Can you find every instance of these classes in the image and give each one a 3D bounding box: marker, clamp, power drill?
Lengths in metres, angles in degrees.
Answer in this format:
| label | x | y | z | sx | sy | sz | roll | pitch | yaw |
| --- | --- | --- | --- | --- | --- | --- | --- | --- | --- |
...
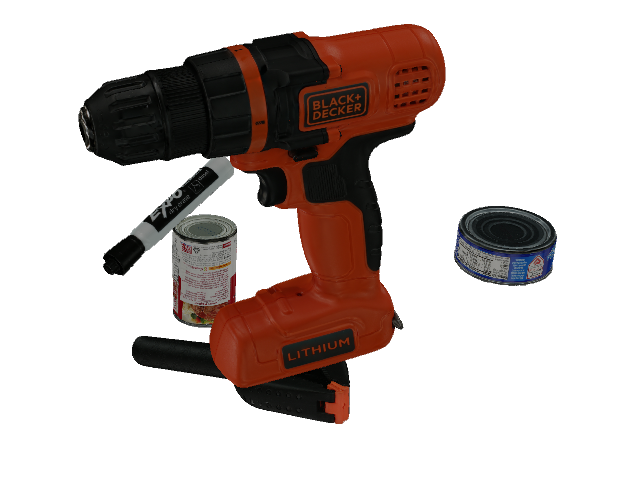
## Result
| label | x | y | z | sx | sy | sz | roll | pitch | yaw |
| --- | --- | --- | --- | --- | --- | --- | --- | --- | --- |
| marker | -0.103 | -0.017 | 0.728 | 0.020 | 0.020 | 0.121 | 0 | 37 | 48 |
| clamp | -0.036 | 0.099 | 0.896 | 0.164 | 0.036 | 0.210 | -16 | 23 | -40 |
| power drill | -0.025 | -0.014 | 0.554 | 0.184 | 0.188 | 0.057 | -13 | 37 | -18 |

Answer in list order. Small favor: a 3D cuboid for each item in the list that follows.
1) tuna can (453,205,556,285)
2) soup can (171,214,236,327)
| label | x | y | z | sx | sy | sz | roll | pitch | yaw |
| --- | --- | --- | --- | --- | --- | --- | --- | --- | --- |
| tuna can | 0.160 | 0.003 | 0.923 | 0.086 | 0.034 | 0.086 | 2 | 29 | -1 |
| soup can | -0.123 | 0.031 | 1.129 | 0.068 | 0.102 | 0.068 | 3 | 24 | -1 |
